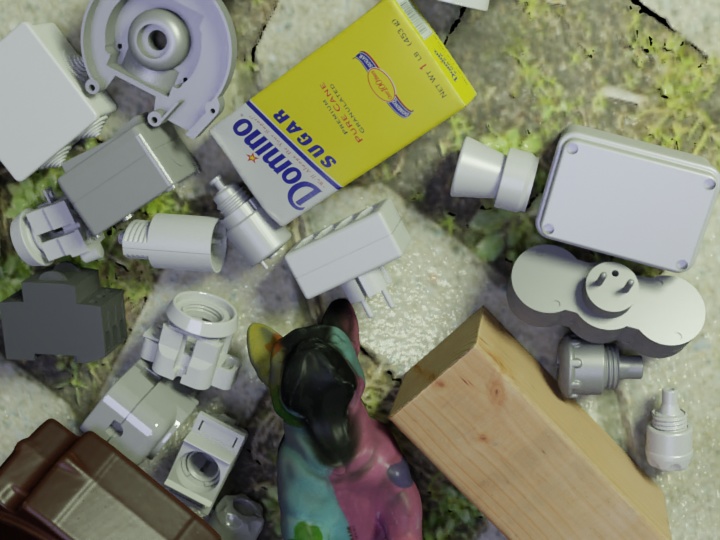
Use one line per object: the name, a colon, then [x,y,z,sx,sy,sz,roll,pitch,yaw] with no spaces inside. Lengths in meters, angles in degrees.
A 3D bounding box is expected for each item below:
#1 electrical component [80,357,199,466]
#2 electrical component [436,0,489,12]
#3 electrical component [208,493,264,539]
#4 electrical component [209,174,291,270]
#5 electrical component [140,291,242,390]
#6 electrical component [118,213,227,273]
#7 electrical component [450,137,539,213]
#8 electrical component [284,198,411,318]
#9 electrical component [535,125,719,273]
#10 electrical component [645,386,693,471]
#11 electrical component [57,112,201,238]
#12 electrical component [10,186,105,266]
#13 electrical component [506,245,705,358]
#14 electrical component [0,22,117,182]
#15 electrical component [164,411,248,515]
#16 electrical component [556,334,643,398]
electrical component: [-0.171,0.111,0.857,0.059,0.095,0.053,39,110,-2]
electrical component: [0.066,-0.206,0.735,0.055,0.055,0.047,15,105,7]
electrical component: [-0.109,0.223,0.907,0.043,0.043,0.062,28,111,2]
electrical component: [-0.087,-0.039,0.824,0.040,0.040,0.078,-35,97,19]
electrical component: [-0.129,0.053,0.852,0.078,0.058,0.057,21,113,5]
electrical component: [-0.149,-0.022,0.840,0.081,0.043,0.043,4,107,10]
electrical component: [0.097,-0.068,0.776,0.055,0.045,0.045,15,109,6]
electrical component: [0.000,0.000,0.815,0.083,0.047,0.075,-25,100,17]
electrical component: [0.187,-0.051,0.756,0.113,0.057,0.078,16,109,6]
electrical component: [0.234,0.118,0.811,0.035,0.035,0.061,0,104,12]
electrical component: [-0.183,-0.072,0.822,0.096,0.061,0.061,-30,99,18]
electrical component: [-0.242,-0.031,0.854,0.055,0.048,0.066,-18,106,14]
electrical component: [0.176,0.018,0.763,0.138,0.073,0.052,15,72,6]
electrical component: [-0.248,-0.131,0.824,0.100,0.048,0.099,-34,97,19]
electrical component: [-0.123,0.152,0.877,0.042,0.064,0.081,28,110,4]
electrical component: [0.179,0.072,0.803,0.062,0.048,0.048,1,107,5]
